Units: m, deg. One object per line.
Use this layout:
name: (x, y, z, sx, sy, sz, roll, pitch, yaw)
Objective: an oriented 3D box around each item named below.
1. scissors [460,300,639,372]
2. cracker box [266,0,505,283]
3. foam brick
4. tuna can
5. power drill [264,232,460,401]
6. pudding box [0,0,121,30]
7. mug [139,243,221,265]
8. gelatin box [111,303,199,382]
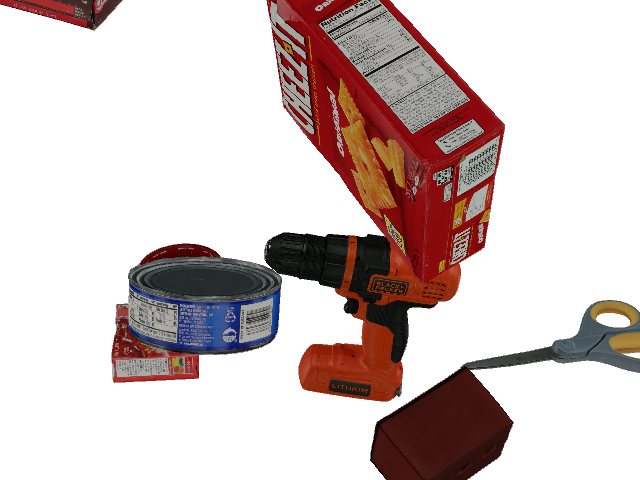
scissors: (0.200, 0.079, 0.874, 0.201, 0.016, 0.096, 3, 31, -11)
cracker box: (0.043, -0.094, 0.814, 0.072, 0.214, 0.164, -30, -27, -14)
foam brick: (0.079, 0.132, 0.702, 0.078, 0.051, 0.053, -29, -32, -23)
tuna can: (-0.065, 0.035, 0.599, 0.086, 0.034, 0.086, 3, 13, -1)
power drill: (0.028, 0.073, 1.037, 0.184, 0.188, 0.057, 10, 43, -3)
pudding box: (-0.191, -0.209, 0.812, 0.090, 0.039, 0.113, 17, 38, 4)
mug: (-0.158, 0.067, 1.188, 0.093, 0.081, 0.117, 11, 33, 20)
gelatin box: (-0.143, 0.087, 0.933, 0.073, 0.030, 0.089, -2, 29, -6)
